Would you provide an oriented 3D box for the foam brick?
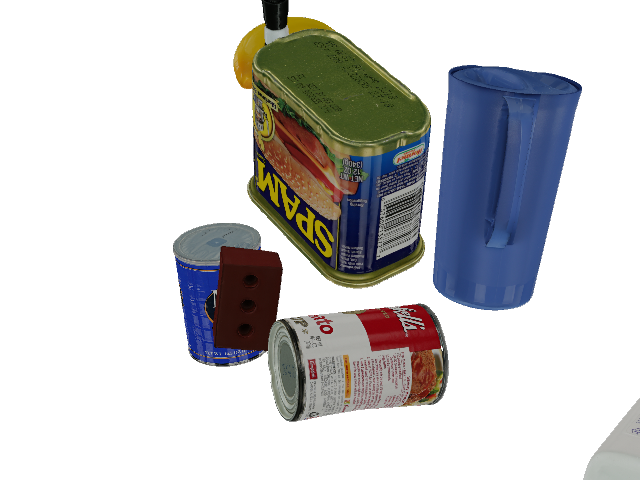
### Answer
[{"bbox_3d":[-0.064,0.050,0.930,0.053,0.078,0.051,5,14,-8],"label":"foam brick"}]

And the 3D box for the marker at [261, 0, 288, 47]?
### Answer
[{"bbox_3d":[-0.031,-0.128,0.764,0.020,0.020,0.121,0,-44,1],"label":"marker"}]

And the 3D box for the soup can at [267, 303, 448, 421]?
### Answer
[{"bbox_3d":[0.023,0.080,0.698,0.102,0.068,0.069,-4,1,-19],"label":"soup can"}]

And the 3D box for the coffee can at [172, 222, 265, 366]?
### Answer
[{"bbox_3d":[-0.115,0.063,1.266,0.103,0.140,0.103,-4,26,2],"label":"coffee can"}]

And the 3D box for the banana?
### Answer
[{"bbox_3d":[-0.029,-0.177,0.986,0.070,0.037,0.197,38,32,20],"label":"banana"}]

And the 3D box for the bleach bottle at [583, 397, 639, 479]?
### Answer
[{"bbox_3d":[0.248,0.104,0.628,0.103,0.068,0.250,19,30,32],"label":"bleach bottle"}]

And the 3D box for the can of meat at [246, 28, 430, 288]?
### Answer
[{"bbox_3d":[0.007,-0.042,0.515,0.057,0.084,0.102,-23,48,-25],"label":"can of meat"}]

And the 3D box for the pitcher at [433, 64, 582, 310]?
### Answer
[{"bbox_3d":[0.183,-0.052,1.098,0.148,0.243,0.145,-13,27,-40],"label":"pitcher"}]
